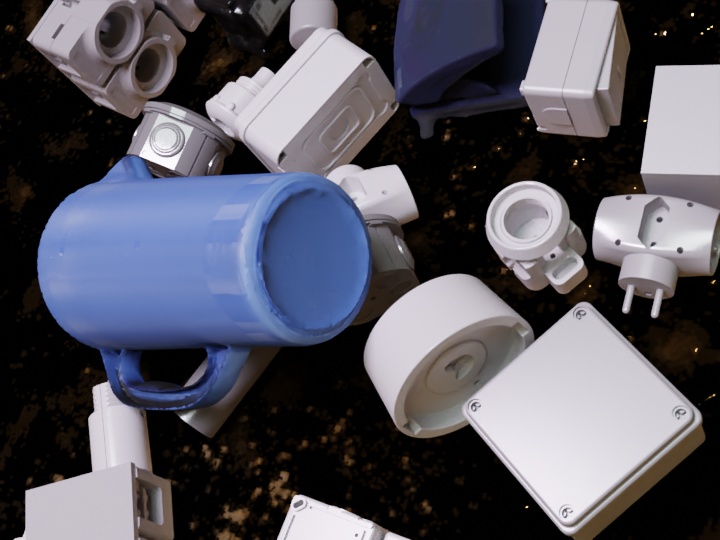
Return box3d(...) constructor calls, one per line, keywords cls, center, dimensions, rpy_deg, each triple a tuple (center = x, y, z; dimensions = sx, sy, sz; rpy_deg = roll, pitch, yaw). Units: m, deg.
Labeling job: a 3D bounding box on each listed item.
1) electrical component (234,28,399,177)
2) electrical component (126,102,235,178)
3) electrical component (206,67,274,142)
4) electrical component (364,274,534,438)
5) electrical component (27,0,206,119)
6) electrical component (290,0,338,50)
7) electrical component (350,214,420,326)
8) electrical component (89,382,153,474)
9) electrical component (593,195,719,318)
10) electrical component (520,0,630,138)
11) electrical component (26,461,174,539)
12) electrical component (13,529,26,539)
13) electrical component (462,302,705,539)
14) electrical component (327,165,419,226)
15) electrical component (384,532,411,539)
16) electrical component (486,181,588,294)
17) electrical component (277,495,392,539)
box3d(cls="electrical component", center=(-0.034, -0.123, 0.843), dimensions=(0.113, 0.078, 0.057), rpy_deg=(-48, 58, -4))
box3d(cls="electrical component", center=(-0.147, -0.100, 0.882), dimensions=(0.080, 0.080, 0.051), rpy_deg=(19, 81, 29))
box3d(cls="electrical component", center=(-0.095, -0.142, 0.899), dimensions=(0.048, 0.048, 0.062), rpy_deg=(30, 74, 31))
box3d(cls="electrical component", center=(0.054, 0.052, 0.711), dimensions=(0.108, 0.108, 0.060), rpy_deg=(-39, 52, 2))
box3d(cls="electrical component", center=(-0.190, -0.240, 0.948), dimensions=(0.060, 0.105, 0.186), rpy_deg=(25, 79, 30))
box3d(cls="electrical component", center=(-0.039, -0.219, 0.913), dimensions=(0.040, 0.040, 0.078), rpy_deg=(-9, 63, 19))
box3d(cls="electrical component", center=(0.000, 0.000, 0.772), dimensions=(0.080, 0.080, 0.051), rpy_deg=(-29, 64, 8))
box3d(cls="electrical component", center=(-0.183, 0.120, 0.815), dimensions=(0.043, 0.043, 0.081), rpy_deg=(-20, 60, 13))
box3d(cls="electrical component", center=(0.194, -0.006, 0.713), dimensions=(0.077, 0.043, 0.079), rpy_deg=(9, 71, 26))
box3d(cls="electrical component", center=(0.163, -0.152, 0.782), dimensions=(0.061, 0.061, 0.096), rpy_deg=(9, 71, 26))
box3d(cls="electrical component", center=(-0.179, 0.223, 0.755), dimensions=(0.089, 0.061, 0.150), rpy_deg=(-17, 61, 15))
box3d(cls="electrical component", center=(-0.244, 0.215, 0.798), dimensions=(0.048, 0.048, 0.062), rpy_deg=(-10, 56, 19))
box3d(cls="electrical component", center=(0.141, 0.096, 0.680), dimensions=(0.109, 0.056, 0.108), rpy_deg=(-41, 58, 1))
box3d(cls="electrical component", center=(-0.005, -0.054, 0.817), dimensions=(0.077, 0.043, 0.079), rpy_deg=(-24, 40, -3))
box3d(cls="electrical component", center=(0.042, 0.219, 0.671), dimensions=(0.076, 0.047, 0.083), rpy_deg=(14, 73, 28))
box3d(cls="electrical component", center=(0.120, -0.026, 0.745), dimensions=(0.058, 0.057, 0.078), rpy_deg=(-40, 58, 1))
box3d(cls="electrical component", center=(-0.023, 0.204, 0.697), dimensions=(0.062, 0.061, 0.096), rpy_deg=(14, 73, 28))
